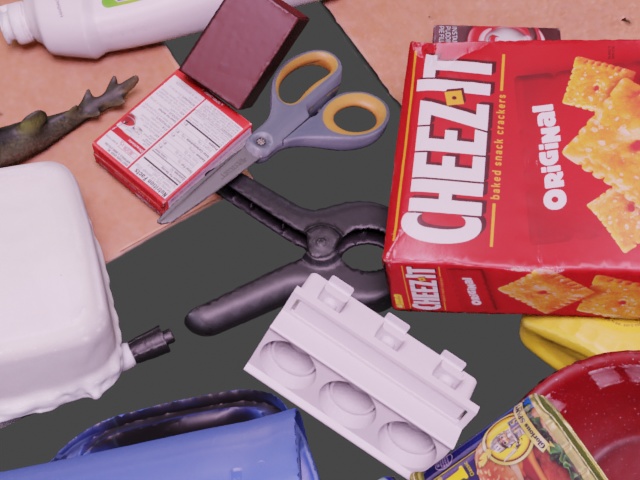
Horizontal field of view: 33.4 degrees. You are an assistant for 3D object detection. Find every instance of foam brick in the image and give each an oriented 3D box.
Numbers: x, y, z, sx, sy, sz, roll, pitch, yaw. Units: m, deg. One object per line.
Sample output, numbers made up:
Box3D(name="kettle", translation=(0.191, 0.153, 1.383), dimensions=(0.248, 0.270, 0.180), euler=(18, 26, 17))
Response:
Box3D(name="foam brick", translation=(-0.052, -0.136, 0.740), dimensions=(0.051, 0.053, 0.078), euler=(35, 102, 0))

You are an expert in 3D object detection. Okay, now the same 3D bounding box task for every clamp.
Box3D(name="clamp", translation=(-0.005, 0.001, 0.699), dimensions=(0.171, 0.039, 0.120), euler=(-3, 69, -3))

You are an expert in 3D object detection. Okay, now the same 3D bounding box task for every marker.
Box3D(name="marker", translation=(-0.149, 0.085, 0.674), dimensions=(0.121, 0.020, 0.020), euler=(-24, 64, -9))

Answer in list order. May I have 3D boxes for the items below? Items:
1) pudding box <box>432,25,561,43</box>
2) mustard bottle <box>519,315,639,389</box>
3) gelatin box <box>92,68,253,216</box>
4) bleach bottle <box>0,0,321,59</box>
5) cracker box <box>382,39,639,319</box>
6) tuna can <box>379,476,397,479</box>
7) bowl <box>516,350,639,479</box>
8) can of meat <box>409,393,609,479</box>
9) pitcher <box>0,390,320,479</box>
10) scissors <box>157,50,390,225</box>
Box3D(name="pudding box", translation=(0.122, -0.096, 0.741), dimensions=(0.090, 0.039, 0.113), euler=(2, 63, 4))
Box3D(name="mustard bottle", translation=(0.212, 0.007, 0.672), dimensions=(0.096, 0.058, 0.191), euler=(29, 68, 22))
Box3D(name="gelatin box", translation=(-0.102, -0.067, 0.744), dimensions=(0.073, 0.030, 0.089), euler=(39, 70, 19))
Box3D(name="bleach bottle", translation=(-0.115, -0.198, 0.794), dimensions=(0.250, 0.068, 0.102), euler=(-16, 63, -2))
Box3D(name="cracker box", translation=(0.152, -0.039, 0.632), dimensions=(0.214, 0.072, 0.164), euler=(2, 60, 12))
Box3D(name="tuna can", translation=(0.043, 0.173, 0.581), dimensions=(0.033, 0.086, 0.086), euler=(-24, 64, -11))
Box3D(name="bowl", translation=(0.174, 0.145, 0.586), dimensions=(0.162, 0.055, 0.162), euler=(-14, 62, 27))
Box3D(name="can of meat", translation=(0.110, 0.143, 0.557), dimensions=(0.084, 0.057, 0.102), euler=(-38, 53, 9))
Box3D(name="pitcher", translation=(-0.115, 0.167, 0.578), dimensions=(0.243, 0.149, 0.145), euler=(-9, 84, 2))
Box3D(name="scissors", translation=(-0.020, -0.059, 0.715), dimensions=(0.096, 0.016, 0.201), euler=(25, 51, 5))
